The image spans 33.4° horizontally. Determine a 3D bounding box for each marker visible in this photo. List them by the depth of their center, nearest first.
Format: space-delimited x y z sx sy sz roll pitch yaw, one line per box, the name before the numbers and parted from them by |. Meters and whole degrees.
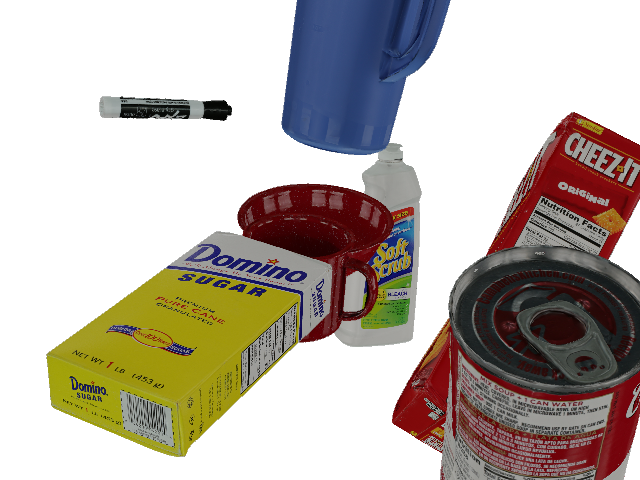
marker | -0.138 -0.119 0.964 0.120 0.020 0.020 -2 1 -25

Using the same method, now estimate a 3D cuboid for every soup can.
soup can | 0.077 0.062 0.377 0.068 0.102 0.068 -1 39 1

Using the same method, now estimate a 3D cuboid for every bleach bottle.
bleach bottle | 0.074 0.004 1.339 0.102 0.251 0.068 -3 16 -19

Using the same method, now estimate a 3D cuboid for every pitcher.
pitcher | 0.042 -0.206 1.006 0.145 0.243 0.149 11 17 1

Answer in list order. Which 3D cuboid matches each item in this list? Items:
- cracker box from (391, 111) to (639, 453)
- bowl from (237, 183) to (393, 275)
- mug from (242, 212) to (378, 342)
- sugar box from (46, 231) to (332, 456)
cracker box | 0.132 0.039 0.728 0.072 0.213 0.164 29 -15 6
bowl | -0.006 -0.002 1.110 0.162 0.055 0.162 2 29 -1
mug | -0.008 0.034 0.889 0.117 0.081 0.093 11 26 15
sugar box | -0.073 0.055 0.654 0.093 0.048 0.176 17 34 23
